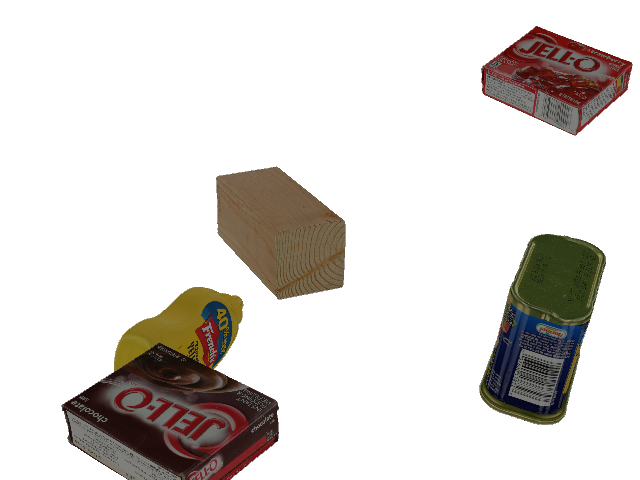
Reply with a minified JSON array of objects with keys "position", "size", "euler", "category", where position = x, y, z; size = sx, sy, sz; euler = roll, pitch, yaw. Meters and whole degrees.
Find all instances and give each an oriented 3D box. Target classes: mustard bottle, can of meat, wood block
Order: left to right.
[{"position":[-0.136,0.102,1.107],"size":[0.058,0.096,0.191],"euler":[10,25,24],"category":"mustard bottle"},{"position":[-0.054,-0.014,1.338],"size":[0.090,0.090,0.206],"euler":[-10,26,-23],"category":"wood block"},{"position":[0.146,0.054,0.698],"size":[0.057,0.084,0.102],"euler":[17,34,13],"category":"can of meat"}]

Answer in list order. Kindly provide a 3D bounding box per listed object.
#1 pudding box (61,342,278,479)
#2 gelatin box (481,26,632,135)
[{"position":[-0.097,0.119,0.697],"size":[0.114,0.039,0.089],"euler":[19,34,33],"category":"pudding box"},{"position":[0.180,-0.125,0.817],"size":[0.089,0.030,0.073],"euler":[31,54,31],"category":"gelatin box"}]
